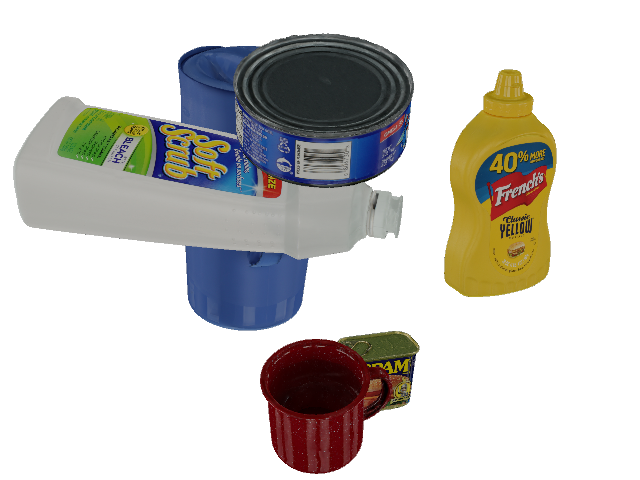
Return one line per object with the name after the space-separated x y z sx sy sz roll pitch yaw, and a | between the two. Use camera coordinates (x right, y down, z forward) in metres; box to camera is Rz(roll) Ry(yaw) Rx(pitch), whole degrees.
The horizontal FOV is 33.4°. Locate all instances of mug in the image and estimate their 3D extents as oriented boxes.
0.007 0.143 0.924 0.117 0.081 0.093 -16 41 -17 | mug

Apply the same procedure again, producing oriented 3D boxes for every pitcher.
-0.059 -0.041 0.938 0.145 0.243 0.149 18 30 24 | pitcher

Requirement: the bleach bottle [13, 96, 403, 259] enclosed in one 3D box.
-0.069 -0.037 0.717 0.251 0.068 0.102 8 38 9 | bleach bottle

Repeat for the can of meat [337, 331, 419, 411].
0.070 0.169 1.356 0.102 0.084 0.057 -5 26 -21 | can of meat

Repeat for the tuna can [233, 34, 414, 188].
0.001 -0.063 0.515 0.086 0.034 0.086 1 42 -1 | tuna can

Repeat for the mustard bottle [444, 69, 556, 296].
0.156 -0.050 0.912 0.096 0.192 0.058 -10 25 -22 | mustard bottle
